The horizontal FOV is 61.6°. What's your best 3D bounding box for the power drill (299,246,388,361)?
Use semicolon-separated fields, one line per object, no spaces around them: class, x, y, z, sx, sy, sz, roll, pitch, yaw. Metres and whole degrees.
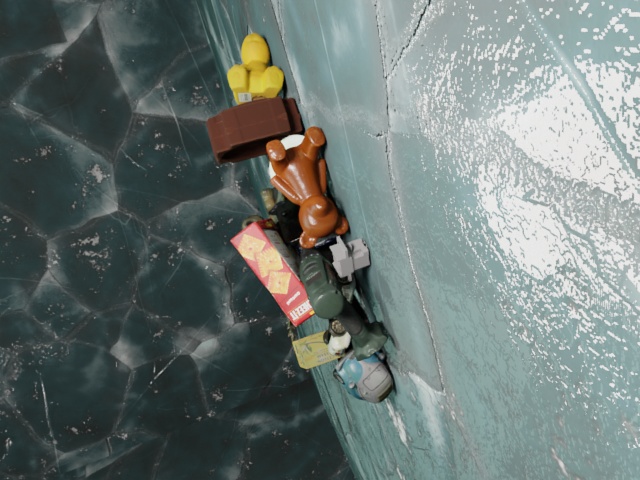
power drill;0.039;0.116;1.027;0.207;0.086;0.232;57;-176;-16

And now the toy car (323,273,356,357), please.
toy car;0.045;0.149;1.152;0.073;0.056;0.202;110;170;-55

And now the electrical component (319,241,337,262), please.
electrical component;0.003;0.070;1.271;0.134;0.058;0.115;93;-171;-68

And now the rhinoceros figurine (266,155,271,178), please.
rhinoceros figurine;-0.115;-0.214;1.486;0.190;0.073;0.112;91;157;-65

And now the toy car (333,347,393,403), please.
toy car;0.104;0.298;1.150;0.103;0.109;0.161;35;156;44

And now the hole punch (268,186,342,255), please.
hole punch;-0.024;-0.039;1.153;0.092;0.142;0.116;44;-156;-57

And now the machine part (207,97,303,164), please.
machine part;-0.148;-0.244;1.205;0.201;0.201;0.087;171;83;-81

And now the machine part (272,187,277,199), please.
machine part;-0.092;-0.142;1.438;0.139;0.039;0.084;-35;76;41

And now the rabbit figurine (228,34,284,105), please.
rabbit figurine;-0.141;-0.390;1.253;0.162;0.122;0.173;69;-166;-75

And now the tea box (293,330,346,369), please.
tea box;-0.005;0.252;1.252;0.169;0.098;0.068;119;132;-78

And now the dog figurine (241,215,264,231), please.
dog figurine;-0.114;-0.019;1.501;0.190;0.121;0.172;50;-148;-11

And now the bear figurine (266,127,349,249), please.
bear figurine;-0.021;-0.094;1.029;0.132;0.120;0.196;108;141;-70

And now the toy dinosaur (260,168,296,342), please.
toy dinosaur;-0.088;0.039;1.312;0.199;0.105;0.470;-104;7;-54

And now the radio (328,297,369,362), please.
radio;0.079;0.250;1.275;0.131;0.073;0.229;-124;18;-60
